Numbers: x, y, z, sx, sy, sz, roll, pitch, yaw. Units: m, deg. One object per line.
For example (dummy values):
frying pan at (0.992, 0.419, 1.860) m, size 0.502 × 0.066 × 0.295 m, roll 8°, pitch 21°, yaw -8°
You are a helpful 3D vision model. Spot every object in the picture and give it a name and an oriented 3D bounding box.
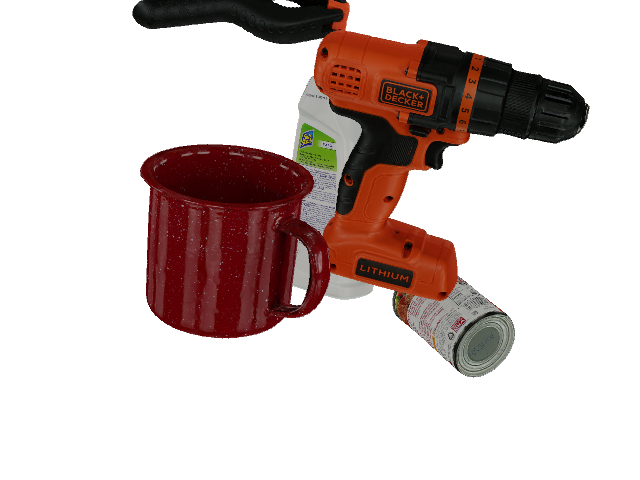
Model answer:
bleach bottle at (0.016, -0.071, 1.124) m, size 0.103 × 0.251 × 0.067 m, roll 15°, pitch 16°, yaw 35°
clamp at (-0.060, -0.211, 0.877) m, size 0.171 × 0.120 × 0.039 m, roll 9°, pitch -27°, yaw -6°
soup can at (0.122, 0.071, 0.979) m, size 0.068 × 0.068 × 0.102 m, roll 0°, pitch 26°, yaw -33°
power drill at (0.078, -0.049, 0.754) m, size 0.184 × 0.188 × 0.057 m, roll 15°, pitch 36°, yaw 8°
mug at (-0.044, 0.004, 0.581) m, size 0.117 × 0.081 × 0.093 m, roll 21°, pitch 27°, yaw 29°
